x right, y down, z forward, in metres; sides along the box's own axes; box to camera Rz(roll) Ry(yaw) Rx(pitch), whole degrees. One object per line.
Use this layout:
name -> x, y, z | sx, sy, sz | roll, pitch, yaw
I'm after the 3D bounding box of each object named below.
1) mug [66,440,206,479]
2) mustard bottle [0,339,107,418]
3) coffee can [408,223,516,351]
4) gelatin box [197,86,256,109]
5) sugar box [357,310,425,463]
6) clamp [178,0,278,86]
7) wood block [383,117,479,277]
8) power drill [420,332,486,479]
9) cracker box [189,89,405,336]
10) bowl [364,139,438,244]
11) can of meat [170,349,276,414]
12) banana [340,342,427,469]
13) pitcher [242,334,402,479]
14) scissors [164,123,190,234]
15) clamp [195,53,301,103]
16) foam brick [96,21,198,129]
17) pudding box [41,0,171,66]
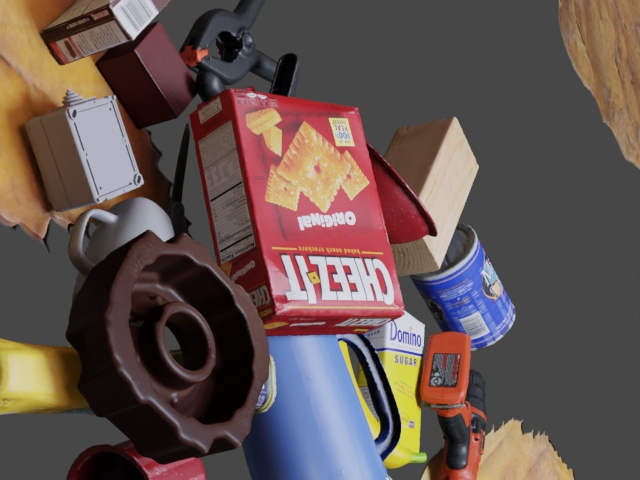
mug -> -0.151, 0.215, 0.879 | 0.081, 0.093, 0.117 | -9, 120, -62
mustard bottle -> -0.198, 0.107, 0.816 | 0.191, 0.096, 0.058 | 14, 70, -55
coffee can -> 0.185, 0.062, 1.407 | 0.140, 0.103, 0.102 | 58, 39, -31
gelatin box -> -0.085, -0.109, 1.109 | 0.073, 0.030, 0.089 | -30, 108, -55
sugar box -> 0.085, 0.170, 1.278 | 0.093, 0.048, 0.176 | 34, 55, -48
clamp -> -0.088, -0.218, 1.126 | 0.171, 0.039, 0.120 | -17, 94, -57
wood block -> 0.123, -0.055, 1.358 | 0.090, 0.091, 0.205 | 60, 38, -29
power drill -> 0.177, 0.203, 1.364 | 0.187, 0.057, 0.184 | 69, 24, -43
cracker box -> -0.018, -0.024, 0.973 | 0.163, 0.072, 0.214 | 3, 67, -43
bowl -> 0.056, -0.048, 1.176 | 0.055, 0.162, 0.162 | -41, 126, -4
can of meat -> -0.104, 0.127, 0.951 | 0.083, 0.102, 0.057 | 16, 67, -52
banana -> 0.041, 0.181, 1.188 | 0.069, 0.037, 0.198 | -30, 87, -49
pitcher -> -0.021, 0.137, 1.048 | 0.149, 0.145, 0.243 | -30, 104, -72
scissors -> -0.131, -0.008, 1.025 | 0.096, 0.016, 0.201 | 51, 43, -39
clamp -> -0.065, -0.081, 1.065 | 0.164, 0.036, 0.210 | -15, 105, -57
foam brick -> -0.159, -0.152, 0.989 | 0.078, 0.051, 0.053 | 60, 39, -28
pudding box -> -0.179, -0.206, 0.938 | 0.039, 0.090, 0.113 | 60, 39, -25
